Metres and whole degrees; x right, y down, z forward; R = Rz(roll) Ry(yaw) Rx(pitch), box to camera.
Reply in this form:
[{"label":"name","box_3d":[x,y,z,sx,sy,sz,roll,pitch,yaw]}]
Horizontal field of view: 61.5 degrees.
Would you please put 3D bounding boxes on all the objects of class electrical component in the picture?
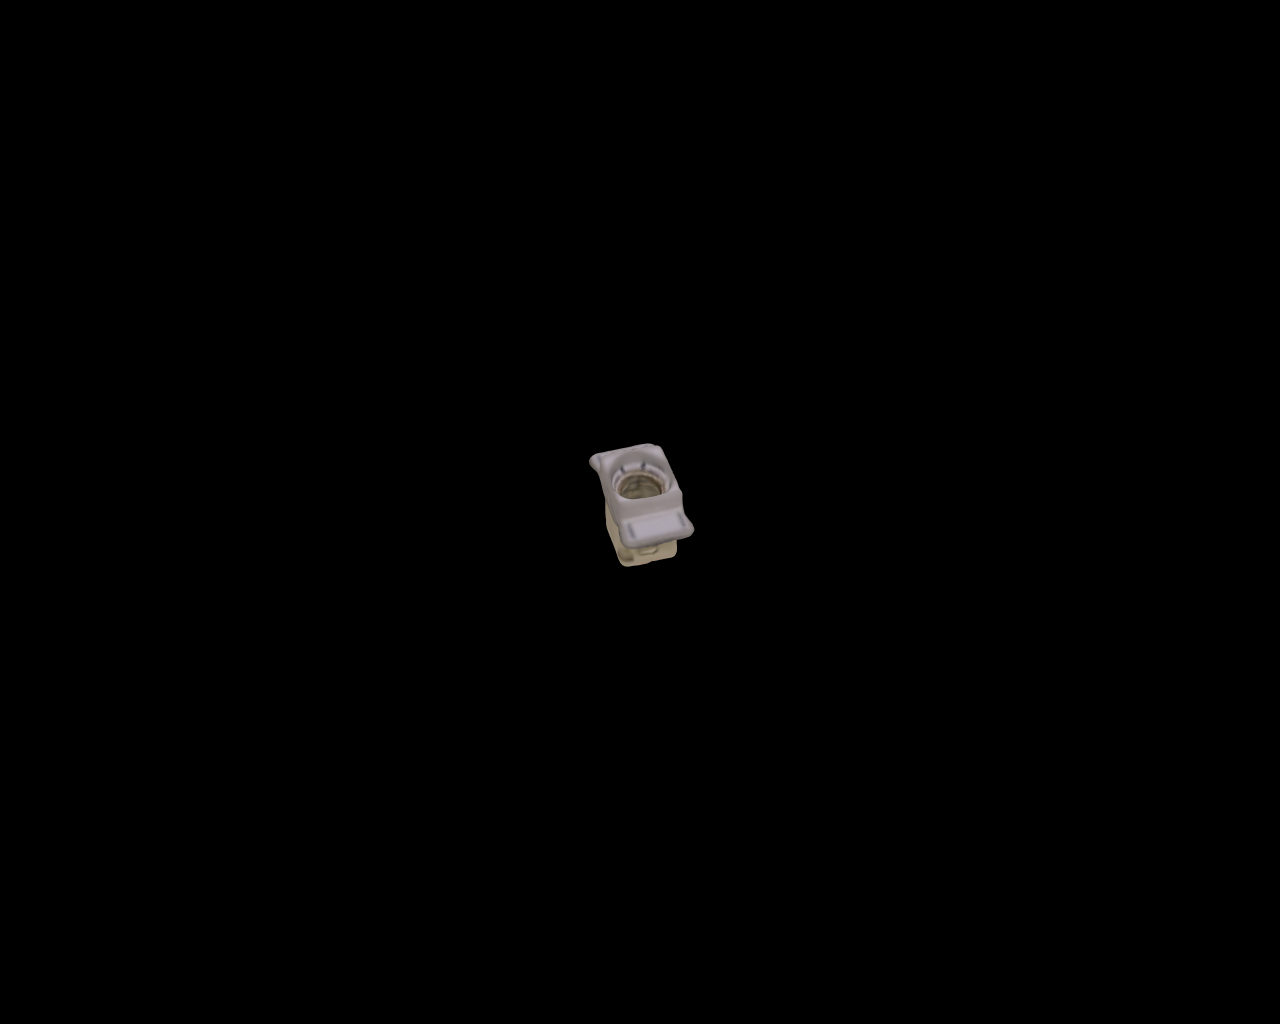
[{"label":"electrical component","box_3d":[0.001,-0.003,0.650,0.042,0.063,0.081,-11,47,-11]}]
